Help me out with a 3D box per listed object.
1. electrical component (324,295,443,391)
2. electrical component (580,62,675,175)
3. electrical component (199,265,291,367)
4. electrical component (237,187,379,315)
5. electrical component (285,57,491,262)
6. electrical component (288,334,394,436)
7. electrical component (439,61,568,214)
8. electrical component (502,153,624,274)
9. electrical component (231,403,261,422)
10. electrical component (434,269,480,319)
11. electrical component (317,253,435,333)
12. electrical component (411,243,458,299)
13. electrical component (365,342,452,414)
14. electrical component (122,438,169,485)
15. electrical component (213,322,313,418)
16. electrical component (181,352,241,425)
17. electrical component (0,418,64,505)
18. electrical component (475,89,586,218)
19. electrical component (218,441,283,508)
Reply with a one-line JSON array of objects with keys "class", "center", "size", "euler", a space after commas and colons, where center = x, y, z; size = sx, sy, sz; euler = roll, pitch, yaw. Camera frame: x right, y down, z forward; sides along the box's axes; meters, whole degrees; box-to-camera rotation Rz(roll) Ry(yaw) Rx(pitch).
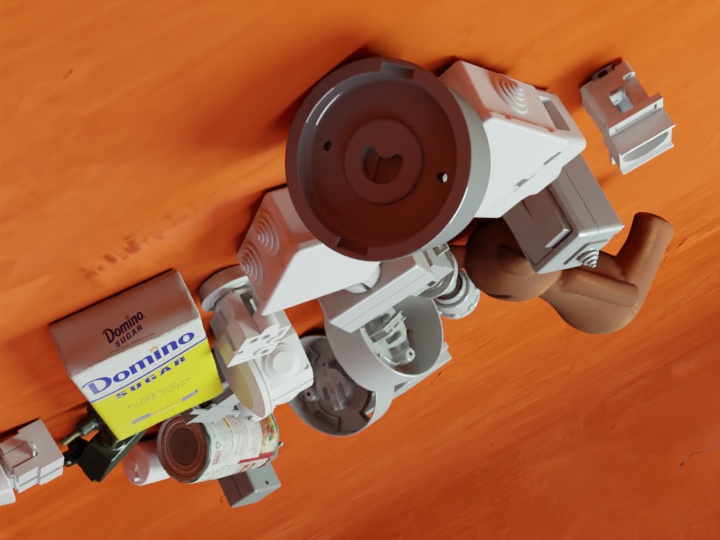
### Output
[{"class": "electrical component", "center": [0.019, 0.050, 0.903], "size": [0.064, 0.099, 0.099], "euler": [-31, 163, 27]}, {"class": "electrical component", "center": [0.190, -0.110, 0.770], "size": [0.042, 0.063, 0.081], "euler": [-29, 162, 7]}, {"class": "electrical component", "center": [-0.083, 0.030, 0.757], "size": [0.048, 0.055, 0.066], "euler": [-17, 159, -33]}, {"class": "electrical component", "center": [-0.027, -0.021, 0.711], "size": [0.100, 0.048, 0.099], "euler": [-19, 160, -29]}, {"class": "electrical component", "center": [0.020, -0.059, 0.593], "size": [0.108, 0.108, 0.060], "euler": [-36, 167, 21]}, {"class": "electrical component", "center": [-0.020, 0.104, 0.996], "size": [0.099, 0.099, 0.064], "euler": [-39, 166, 29]}, {"class": "electrical component", "center": [0.066, -0.080, 0.673], "size": [0.100, 0.048, 0.100], "euler": [6, 144, -48]}, {"class": "electrical component", "center": [0.156, -0.042, 0.854], "size": [0.061, 0.096, 0.061], "euler": [-10, 155, -36]}, {"class": "electrical component", "center": [-0.096, 0.104, 0.961], "size": [0.048, 0.048, 0.062], "euler": [-20, 153, -26]}, {"class": "electrical component", "center": [0.081, 0.016, 0.988], "size": [0.048, 0.048, 0.062], "euler": [-31, 155, 8]}, {"class": "electrical component", "center": [0.000, 0.000, 0.816], "size": [0.083, 0.047, 0.076], "euler": [-33, 152, 14]}, {"class": "electrical component", "center": [0.050, -0.003, 0.887], "size": [0.066, 0.048, 0.055], "euler": [-36, 153, 23]}, {"class": "electrical component", "center": [0.032, 0.093, 1.069], "size": [0.078, 0.057, 0.113], "euler": [-39, 170, 29]}, {"class": "electrical component", "center": [-0.191, 0.181, 1.033], "size": [0.040, 0.040, 0.078], "euler": [-40, 159, 32]}, {"class": "electrical component", "center": [-0.077, 0.070, 0.840], "size": [0.051, 0.080, 0.080], "euler": [-28, 163, -21]}, {"class": "electrical component", "center": [-0.120, 0.096, 0.906], "size": [0.064, 0.042, 0.081], "euler": [-34, 162, 14]}, {"class": "electrical component", "center": [-0.264, 0.150, 0.832], "size": [0.055, 0.048, 0.066], "euler": [-28, 164, -28]}, {"class": "electrical component", "center": [0.104, -0.080, 0.745], "size": [0.089, 0.050, 0.056], "euler": [-40, 158, 32]}, {"class": "electrical component", "center": [-0.110, 0.186, 1.100], "size": [0.076, 0.083, 0.047], "euler": [-36, 161, 23]}]
